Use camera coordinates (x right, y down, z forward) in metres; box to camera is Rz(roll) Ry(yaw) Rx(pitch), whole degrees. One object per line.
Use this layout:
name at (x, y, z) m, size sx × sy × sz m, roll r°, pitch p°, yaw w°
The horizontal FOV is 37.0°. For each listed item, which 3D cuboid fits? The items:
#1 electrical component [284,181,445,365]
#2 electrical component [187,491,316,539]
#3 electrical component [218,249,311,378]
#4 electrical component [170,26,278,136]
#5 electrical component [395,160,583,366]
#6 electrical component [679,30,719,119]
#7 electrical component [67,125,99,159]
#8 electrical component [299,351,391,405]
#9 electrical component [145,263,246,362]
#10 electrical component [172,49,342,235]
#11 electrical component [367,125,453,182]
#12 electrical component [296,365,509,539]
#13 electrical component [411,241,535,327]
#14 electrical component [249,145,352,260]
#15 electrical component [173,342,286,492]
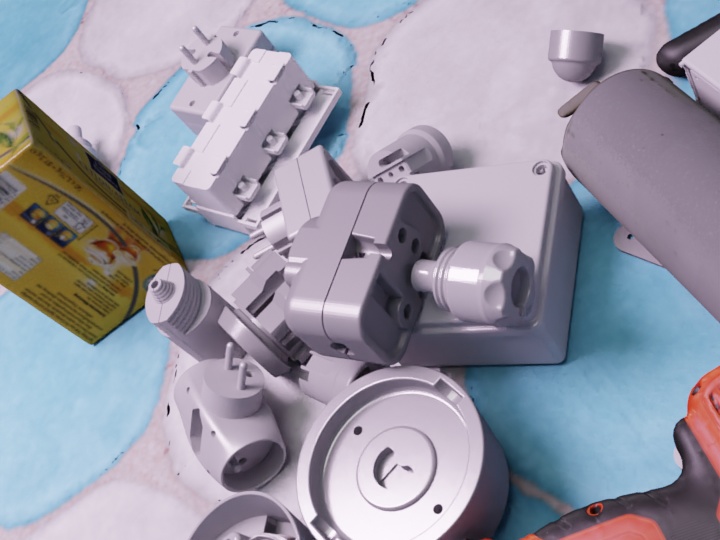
electrical component at (0.000, 0.000, 0.593) m, size 0.059 × 0.053 × 0.095 m, roll 5°, pitch 63°, yaw 34°
electrical component at (-0.058, 0.176, 0.583) m, size 0.099 × 0.064 × 0.099 m, roll -16°, pitch 53°, yaw 22°
electrical component at (-0.052, 0.030, 0.682) m, size 0.057 × 0.058 × 0.078 m, roll -46°, pitch 52°, yaw -5°
electrical component at (-0.112, -0.156, 0.831) m, size 0.047 × 0.075 × 0.083 m, roll 16°, pitch 69°, yaw 38°
electrical component at (0.068, -0.002, 0.630) m, size 0.109 × 0.056 × 0.108 m, roll -4°, pitch 58°, yaw 30°
electrical component at (0.233, -0.091, 0.584) m, size 0.061 × 0.061 × 0.096 m, roll -39°, pitch 48°, yaw 4°
electrical component at (-0.233, -0.093, 0.887) m, size 0.035 × 0.035 × 0.061 m, roll -24°, pitch 58°, yaw 16°
electrical component at (-0.009, 0.067, 0.643) m, size 0.046 × 0.040 × 0.040 m, roll 16°, pitch 70°, yaw 45°
electrical component at (-0.110, 0.029, 0.702) m, size 0.043 × 0.081 × 0.043 m, roll -16°, pitch 53°, yaw 22°
electrical component at (-0.078, -0.094, 0.777) m, size 0.079 × 0.063 × 0.121 m, roll 16°, pitch 70°, yaw 38°
electrical component at (0.032, -0.068, 0.695) m, size 0.040 × 0.040 × 0.046 m, roll 10°, pitch 29°, yaw 36°
electrical component at (0.027, 0.112, 0.575) m, size 0.108 × 0.060 × 0.108 m, roll -16°, pitch 53°, yaw 23°
electrical component at (0.057, 0.006, 0.562) m, size 0.062 × 0.043 × 0.043 m, roll 7°, pitch 64°, yaw 36°
electrical component at (-0.041, -0.032, 0.724) m, size 0.077 × 0.047 × 0.065 m, roll -28°, pitch 49°, yaw 15°
electrical component at (-0.078, 0.081, 0.655) m, size 0.043 × 0.079 × 0.077 m, roll -11°, pitch 40°, yaw -29°
